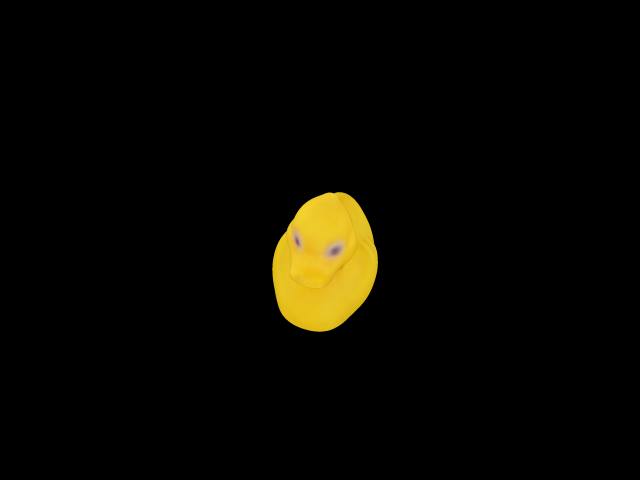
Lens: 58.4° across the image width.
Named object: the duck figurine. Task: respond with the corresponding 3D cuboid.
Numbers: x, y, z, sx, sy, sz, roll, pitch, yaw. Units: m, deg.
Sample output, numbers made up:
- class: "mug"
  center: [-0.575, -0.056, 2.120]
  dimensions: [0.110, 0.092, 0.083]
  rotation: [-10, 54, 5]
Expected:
- class: "duck figurine"
  center: [0.004, 0.001, 0.400]
  dimensions: [0.077, 0.086, 0.104]
  rotation: [15, 58, 10]
